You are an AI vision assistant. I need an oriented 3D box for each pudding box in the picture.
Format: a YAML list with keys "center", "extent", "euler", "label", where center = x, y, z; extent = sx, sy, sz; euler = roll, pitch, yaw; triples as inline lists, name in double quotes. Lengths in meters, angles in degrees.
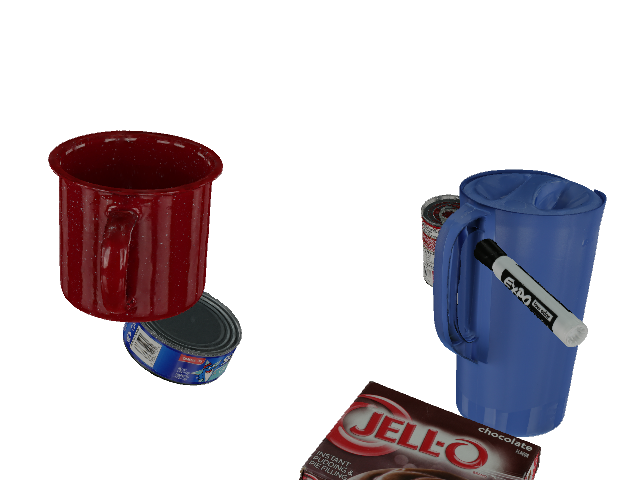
- center: [0.057, 0.134, 0.605]
  extent: [0.114, 0.039, 0.089]
  euler: [20, 36, 20]
  label: "pudding box"

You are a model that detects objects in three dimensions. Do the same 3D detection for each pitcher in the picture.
- center: [0.182, 0.062, 1.017]
  extent: [0.149, 0.243, 0.145]
  euler: [5, 21, 9]
  label: "pitcher"

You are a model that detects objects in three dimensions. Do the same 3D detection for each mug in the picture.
- center: [-0.102, -0.002, 0.581]
  extent: [0.093, 0.081, 0.117]
  euler: [4, 25, -5]
  label: "mug"

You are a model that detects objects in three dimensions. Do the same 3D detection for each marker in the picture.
- center: [0.145, 0.033, 0.752]
  extent: [0.020, 0.020, 0.121]
  euler: [0, 30, -28]
  label: "marker"

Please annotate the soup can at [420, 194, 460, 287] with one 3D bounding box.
- center: [0.159, 0.004, 1.325]
  extent: [0.068, 0.102, 0.068]
  euler: [-4, 35, 2]
  label: "soup can"

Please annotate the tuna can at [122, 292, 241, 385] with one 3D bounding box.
- center: [-0.105, 0.070, 0.809]
  extent: [0.086, 0.034, 0.086]
  euler: [21, 27, -11]
  label: "tuna can"
